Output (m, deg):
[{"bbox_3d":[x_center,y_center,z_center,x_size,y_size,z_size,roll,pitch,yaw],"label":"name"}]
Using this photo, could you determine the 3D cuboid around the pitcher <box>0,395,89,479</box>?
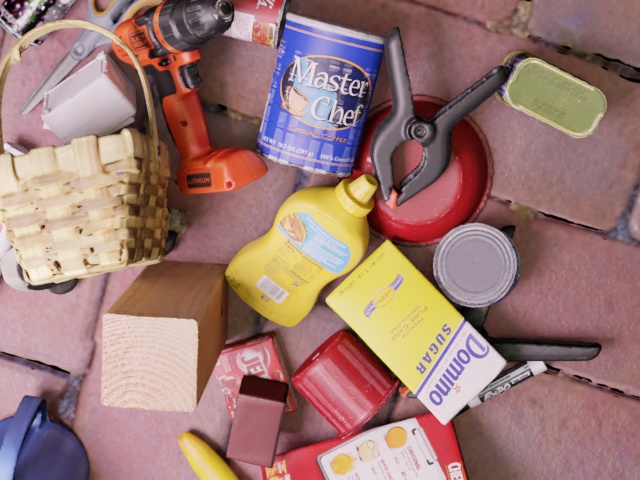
[{"bbox_3d":[-0.323,0.279,1.096,0.145,0.243,0.149,-33,104,7],"label":"pitcher"}]

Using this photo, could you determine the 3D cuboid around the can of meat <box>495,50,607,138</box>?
[{"bbox_3d":[0.226,-0.143,1.049,0.102,0.084,0.057,26,103,-3],"label":"can of meat"}]

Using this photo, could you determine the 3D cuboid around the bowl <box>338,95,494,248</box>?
[{"bbox_3d":[0.098,-0.065,1.089,0.162,0.055,0.162,1,102,4],"label":"bowl"}]

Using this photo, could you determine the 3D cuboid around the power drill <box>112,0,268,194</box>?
[{"bbox_3d":[-0.116,-0.140,1.024,0.057,0.185,0.187,-28,106,-33],"label":"power drill"}]

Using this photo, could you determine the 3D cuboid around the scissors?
[{"bbox_3d":[-0.226,-0.193,1.102,0.096,0.016,0.202,30,103,-3],"label":"scissors"}]

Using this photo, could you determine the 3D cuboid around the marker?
[{"bbox_3d":[0.187,0.159,1.151,0.121,0.020,0.020,-30,99,9],"label":"marker"}]

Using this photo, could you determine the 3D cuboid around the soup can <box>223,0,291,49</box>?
[{"bbox_3d":[-0.083,-0.235,1.057,0.102,0.068,0.068,15,103,1],"label":"soup can"}]

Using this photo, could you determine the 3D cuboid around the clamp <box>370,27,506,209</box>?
[{"bbox_3d":[0.089,-0.117,1.029,0.120,0.039,0.171,29,102,0],"label":"clamp"}]

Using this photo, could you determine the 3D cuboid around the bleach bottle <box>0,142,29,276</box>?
[{"bbox_3d":[-0.382,0.007,1.134,0.102,0.068,0.251,29,100,-3],"label":"bleach bottle"}]

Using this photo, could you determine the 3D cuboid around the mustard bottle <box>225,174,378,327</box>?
[{"bbox_3d":[-0.007,0.001,1.079,0.096,0.058,0.192,39,122,-7],"label":"mustard bottle"}]

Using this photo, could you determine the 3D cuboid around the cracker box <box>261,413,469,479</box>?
[{"bbox_3d":[0.056,0.289,1.123,0.214,0.072,0.164,-16,60,7],"label":"cracker box"}]

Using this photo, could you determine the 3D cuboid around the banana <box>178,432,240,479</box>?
[{"bbox_3d":[-0.090,0.293,1.163,0.037,0.069,0.198,-35,65,-3],"label":"banana"}]

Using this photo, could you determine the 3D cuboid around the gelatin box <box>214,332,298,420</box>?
[{"bbox_3d":[-0.071,0.152,1.161,0.073,0.030,0.089,-17,102,7],"label":"gelatin box"}]

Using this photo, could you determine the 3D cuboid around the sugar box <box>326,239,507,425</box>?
[{"bbox_3d":[0.098,0.094,1.093,0.093,0.048,0.176,-45,81,0],"label":"sugar box"}]

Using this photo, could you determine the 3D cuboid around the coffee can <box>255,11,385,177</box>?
[{"bbox_3d":[0.001,-0.144,1.053,0.103,0.103,0.140,15,103,0],"label":"coffee can"}]

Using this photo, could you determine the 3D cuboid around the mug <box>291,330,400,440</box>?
[{"bbox_3d":[0.032,0.141,1.129,0.081,0.093,0.117,46,70,-2],"label":"mug"}]

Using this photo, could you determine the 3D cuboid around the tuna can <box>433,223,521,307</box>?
[{"bbox_3d":[0.161,0.026,1.090,0.086,0.033,0.086,-1,87,21],"label":"tuna can"}]

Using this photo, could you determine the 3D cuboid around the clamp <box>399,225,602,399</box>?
[{"bbox_3d":[0.178,0.110,1.126,0.210,0.036,0.164,-43,85,12],"label":"clamp"}]

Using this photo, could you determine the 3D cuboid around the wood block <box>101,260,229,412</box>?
[{"bbox_3d":[-0.148,0.089,1.062,0.090,0.206,0.091,4,103,3],"label":"wood block"}]

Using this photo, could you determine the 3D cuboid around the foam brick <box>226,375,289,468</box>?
[{"bbox_3d":[-0.066,0.191,1.127,0.051,0.053,0.078,11,105,-1],"label":"foam brick"}]
